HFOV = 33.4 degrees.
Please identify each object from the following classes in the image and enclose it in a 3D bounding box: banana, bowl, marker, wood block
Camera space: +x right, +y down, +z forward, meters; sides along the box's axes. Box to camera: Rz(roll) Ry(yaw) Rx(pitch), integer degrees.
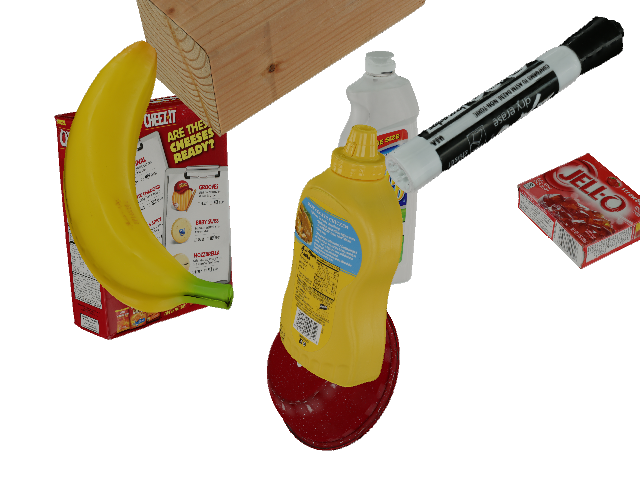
[{"bbox_3d":[-0.103,-0.031,0.567,0.069,0.198,0.037,-10,-37,-16],"label":"banana"},{"bbox_3d":[-0.001,0.121,1.047,0.162,0.162,0.055,0,-18,45],"label":"bowl"},{"bbox_3d":[0.079,-0.058,0.442,0.121,0.020,0.020,-34,10,-16],"label":"marker"},{"bbox_3d":[-0.024,-0.182,0.802,0.205,0.090,0.091,-36,-29,-20],"label":"wood block"}]

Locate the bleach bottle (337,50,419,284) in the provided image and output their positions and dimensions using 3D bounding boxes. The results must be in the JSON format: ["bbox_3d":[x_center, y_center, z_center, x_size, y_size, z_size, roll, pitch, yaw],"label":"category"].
[{"bbox_3d":[0.053,-0.076,1.140,0.102,0.251,0.068,-3,25,-5],"label":"bleach bottle"}]

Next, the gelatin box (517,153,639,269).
[{"bbox_3d":[0.214,-0.026,0.865,0.073,0.030,0.089,-24,47,-16],"label":"gelatin box"}]

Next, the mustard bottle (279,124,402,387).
[{"bbox_3d":[0.018,0.006,0.801,0.058,0.192,0.096,-9,29,-35],"label":"mustard bottle"}]

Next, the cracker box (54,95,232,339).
[{"bbox_3d":[-0.171,-0.029,1.058,0.072,0.214,0.163,13,22,42],"label":"cracker box"}]
